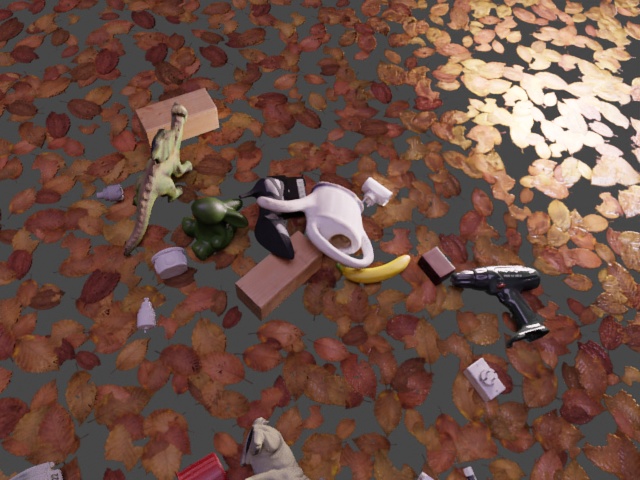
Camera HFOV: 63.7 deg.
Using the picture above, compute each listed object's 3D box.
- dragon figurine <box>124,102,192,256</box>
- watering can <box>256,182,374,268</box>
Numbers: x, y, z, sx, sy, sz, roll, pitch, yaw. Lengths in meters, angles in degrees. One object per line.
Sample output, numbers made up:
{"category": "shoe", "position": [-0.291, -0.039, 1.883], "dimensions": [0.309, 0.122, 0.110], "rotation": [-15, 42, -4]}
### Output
{"category": "dragon figurine", "position": [-0.414, -0.180, 1.296], "dimensions": [0.122, 0.237, 0.420], "rotation": [14, 58, -4]}
{"category": "watering can", "position": [0.004, -0.064, 1.281], "dimensions": [0.344, 0.102, 0.230], "rotation": [34, 36, -22]}
